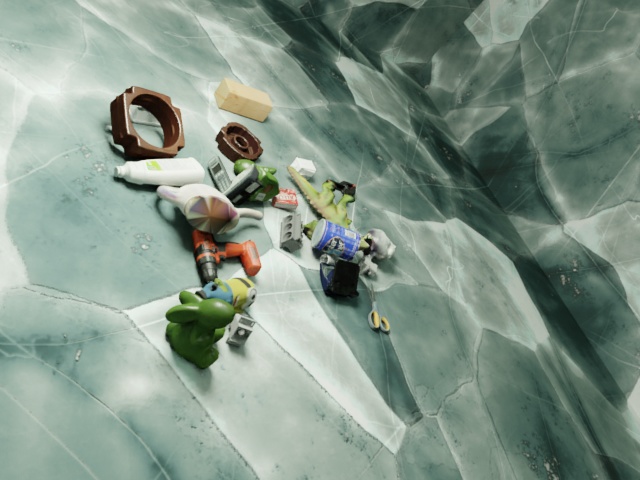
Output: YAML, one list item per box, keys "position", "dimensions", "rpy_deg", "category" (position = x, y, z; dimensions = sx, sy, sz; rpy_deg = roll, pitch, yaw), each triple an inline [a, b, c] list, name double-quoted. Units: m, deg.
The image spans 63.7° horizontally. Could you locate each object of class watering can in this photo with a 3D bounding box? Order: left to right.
- position: [-0.289, -0.088, 1.475]
  dimensions: [0.346, 0.103, 0.227]
  rpy_deg: [15, 12, -30]
  category: "watering can"

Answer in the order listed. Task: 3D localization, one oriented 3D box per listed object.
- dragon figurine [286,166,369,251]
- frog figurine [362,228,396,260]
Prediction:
- position: [0.006, -0.093, 1.856]
  dimensions: [0.410, 0.119, 0.248]
  rpy_deg: [33, 41, -1]
  category: "dragon figurine"
- position: [0.238, 0.020, 1.953]
  dimensions: [0.159, 0.120, 0.140]
  rpy_deg: [1, 31, -33]
  category: "frog figurine"
